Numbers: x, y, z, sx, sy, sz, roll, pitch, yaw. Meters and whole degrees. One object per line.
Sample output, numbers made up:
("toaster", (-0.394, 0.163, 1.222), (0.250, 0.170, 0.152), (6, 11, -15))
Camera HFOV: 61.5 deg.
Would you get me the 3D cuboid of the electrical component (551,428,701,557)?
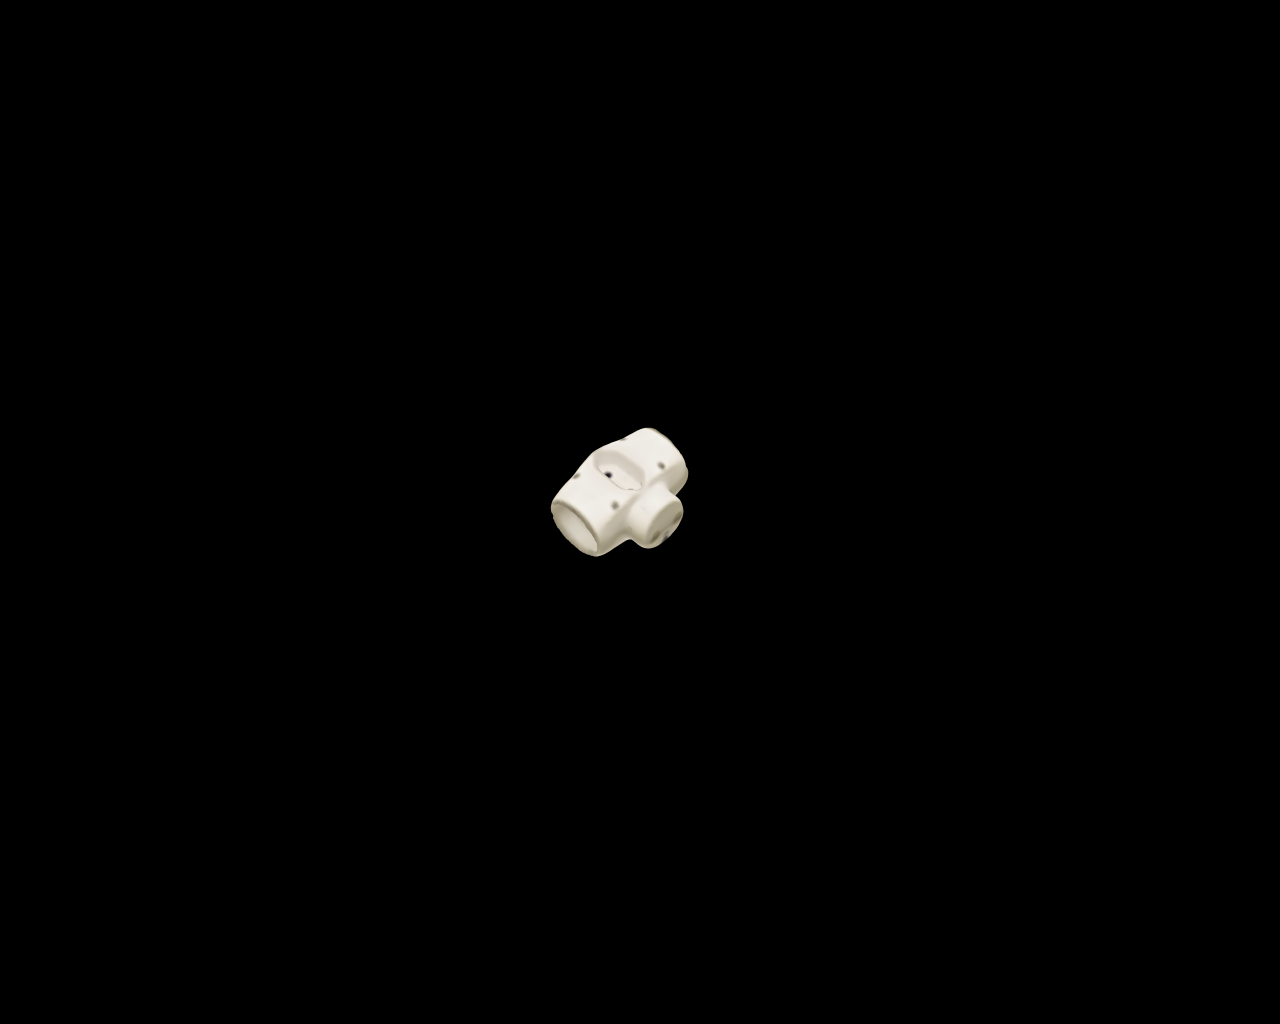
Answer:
("electrical component", (0.001, -0.003, 0.650), (0.079, 0.043, 0.077), (39, 63, 25))
